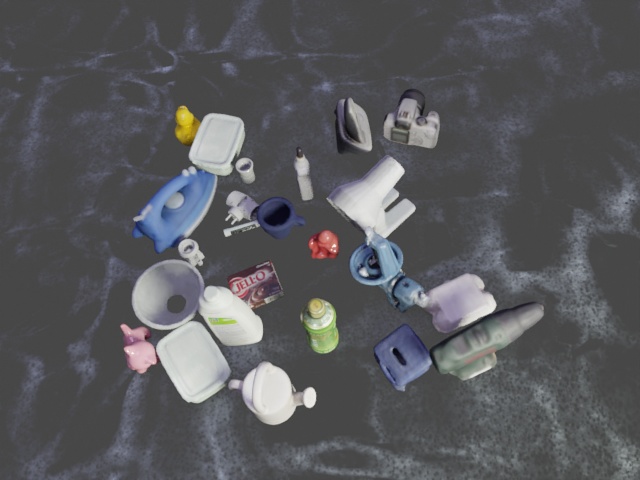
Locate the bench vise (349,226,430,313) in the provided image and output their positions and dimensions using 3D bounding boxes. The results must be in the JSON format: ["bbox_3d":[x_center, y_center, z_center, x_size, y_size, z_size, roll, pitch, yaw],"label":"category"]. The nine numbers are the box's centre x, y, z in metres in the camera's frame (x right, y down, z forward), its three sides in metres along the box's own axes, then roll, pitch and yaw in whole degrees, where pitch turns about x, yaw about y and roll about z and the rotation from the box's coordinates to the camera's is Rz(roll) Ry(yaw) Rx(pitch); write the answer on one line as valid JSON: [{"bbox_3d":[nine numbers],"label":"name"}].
[{"bbox_3d":[0.155,0.053,1.239,0.207,0.220,0.121,21,67,14],"label":"bench vise"}]

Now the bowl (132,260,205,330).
[{"bbox_3d":[-0.339,0.134,1.314,0.167,0.075,0.167,-2,64,3],"label":"bowl"}]

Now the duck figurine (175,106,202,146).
[{"bbox_3d":[-0.357,-0.310,1.530,0.077,0.086,0.104,-15,63,-3],"label":"duck figurine"}]

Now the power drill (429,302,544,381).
[{"bbox_3d":[0.325,0.210,1.155,0.230,0.208,0.075,-24,64,-8],"label":"power drill"}]

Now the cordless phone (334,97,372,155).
[{"bbox_3d":[0.081,-0.315,1.446,0.094,0.185,0.147,-9,63,0],"label":"cordless phone"}]

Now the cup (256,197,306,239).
[{"bbox_3d":[-0.087,-0.041,1.372,0.117,0.095,0.092,12,65,10],"label":"cup"}]

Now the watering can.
[{"bbox_3d":[-0.097,0.302,1.147,0.173,0.194,0.101,-11,63,-1],"label":"watering can"}]

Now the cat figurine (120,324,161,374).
[{"bbox_3d":[-0.396,0.236,1.243,0.067,0.118,0.127,-32,66,-11],"label":"cat figurine"}]

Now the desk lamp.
[{"bbox_3d":[0.121,-0.090,1.315,0.203,0.214,0.117,-42,68,-16],"label":"desk lamp"}]

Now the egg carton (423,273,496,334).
[{"bbox_3d":[0.305,0.139,1.270,0.150,0.069,0.107,-25,64,-8],"label":"egg carton"}]

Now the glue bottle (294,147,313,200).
[{"bbox_3d":[-0.043,-0.170,1.389,0.037,0.173,0.078,-12,63,-2],"label":"glue bottle"}]

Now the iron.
[{"bbox_3d":[-0.351,-0.101,1.394,0.118,0.141,0.259,30,69,18],"label":"iron"}]

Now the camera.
[{"bbox_3d":[0.246,-0.327,1.488,0.143,0.101,0.137,14,65,11],"label":"camera"}]

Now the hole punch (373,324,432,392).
[{"bbox_3d":[0.174,0.250,1.212,0.101,0.091,0.108,-31,65,-11],"label":"hole punch"}]

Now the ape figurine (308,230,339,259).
[{"bbox_3d":[0.012,0.005,1.344,0.077,0.092,0.076,40,73,21],"label":"ape figurine"}]
